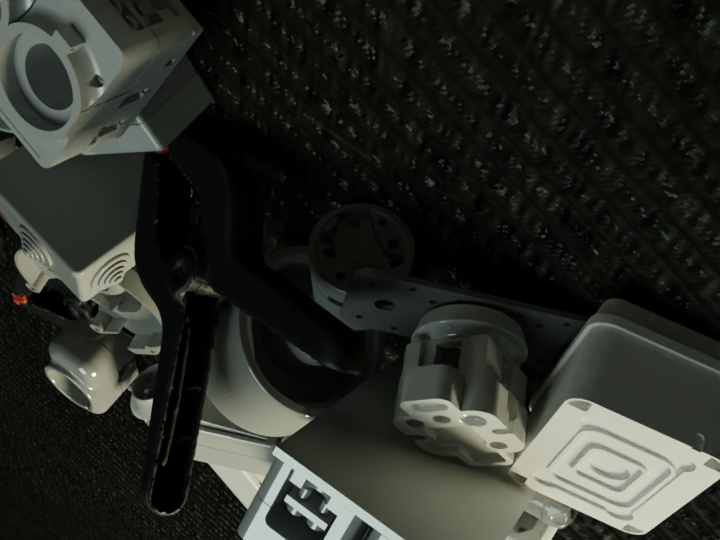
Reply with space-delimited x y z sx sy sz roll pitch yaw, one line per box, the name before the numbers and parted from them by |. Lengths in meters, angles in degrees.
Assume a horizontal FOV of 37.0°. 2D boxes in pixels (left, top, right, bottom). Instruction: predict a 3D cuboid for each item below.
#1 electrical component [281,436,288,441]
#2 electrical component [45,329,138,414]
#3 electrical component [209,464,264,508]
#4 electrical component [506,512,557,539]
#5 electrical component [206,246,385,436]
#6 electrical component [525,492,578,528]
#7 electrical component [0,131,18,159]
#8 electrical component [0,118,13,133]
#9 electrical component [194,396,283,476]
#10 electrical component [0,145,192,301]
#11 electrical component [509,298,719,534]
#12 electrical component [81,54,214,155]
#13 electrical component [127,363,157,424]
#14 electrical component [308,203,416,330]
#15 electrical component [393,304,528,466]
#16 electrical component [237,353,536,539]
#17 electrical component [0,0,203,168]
electrical component | -0.016 0.140 0.763 0.051 0.080 0.080 13 142 47
electrical component | -0.239 0.084 0.958 0.054 0.059 0.095 32 150 13
electrical component | -0.082 0.147 0.865 0.061 0.061 0.096 3 135 47
electrical component | 0.094 0.164 0.703 0.066 0.047 0.076 26 149 22
electrical component | -0.035 0.038 0.615 0.108 0.108 0.060 48 144 -16
electrical component | 0.105 0.130 0.656 0.061 0.035 0.035 25 148 28
electrical component | -0.274 -0.072 0.763 0.042 0.081 0.063 25 119 21
electrical component | -0.204 -0.131 0.632 0.099 0.064 0.099 18 134 20
electrical component | -0.096 0.106 0.798 0.096 0.061 0.061 11 145 10
electrical component | -0.162 -0.041 0.650 0.100 0.100 0.048 44 155 13
electrical component | 0.126 0.072 0.513 0.078 0.057 0.113 24 150 4
electrical component | -0.136 -0.106 0.582 0.083 0.047 0.075 4 136 46
electrical component | -0.176 0.119 0.951 0.079 0.043 0.077 12 141 39
electrical component | 0.000 0.000 0.572 0.055 0.055 0.047 31 154 14
electrical component | 0.051 0.054 0.521 0.058 0.057 0.078 -10 145 31
electrical component | 0.029 0.114 0.562 0.105 0.186 0.060 34 112 14
electrical component | -0.160 -0.134 0.501 0.150 0.062 0.089 51 131 1
